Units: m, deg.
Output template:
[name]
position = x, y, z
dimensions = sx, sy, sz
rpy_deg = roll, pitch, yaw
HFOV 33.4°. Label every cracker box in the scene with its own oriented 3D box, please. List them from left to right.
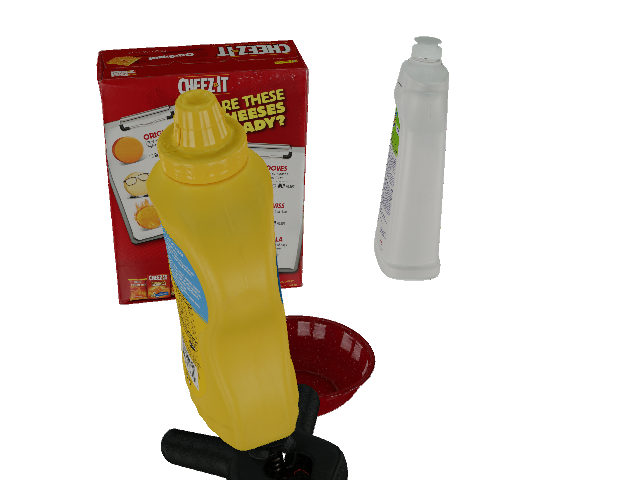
[cracker box]
position = -0.097, -0.056, 0.900
dimensions = 0.164, 0.214, 0.072
rpy_deg = -5, 34, -11

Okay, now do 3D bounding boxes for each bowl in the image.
[bowl]
position = -0.021, 0.147, 1.180
dimensions = 0.162, 0.055, 0.162
rpy_deg = 3, 28, -2

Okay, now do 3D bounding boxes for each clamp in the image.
[clamp]
position = -0.042, 0.149, 0.713
dimensions = 0.120, 0.039, 0.171
rpy_deg = -20, 17, -8

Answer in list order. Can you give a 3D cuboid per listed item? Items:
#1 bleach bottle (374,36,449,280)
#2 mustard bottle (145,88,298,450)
[bleach bottle]
position = 0.103, -0.090, 1.143
dimensions = 0.068, 0.251, 0.102
rpy_deg = 1, 26, -8
[mustard bottle]
position = -0.050, 0.010, 0.532
dimensions = 0.058, 0.192, 0.096
rpy_deg = -16, 42, -12
